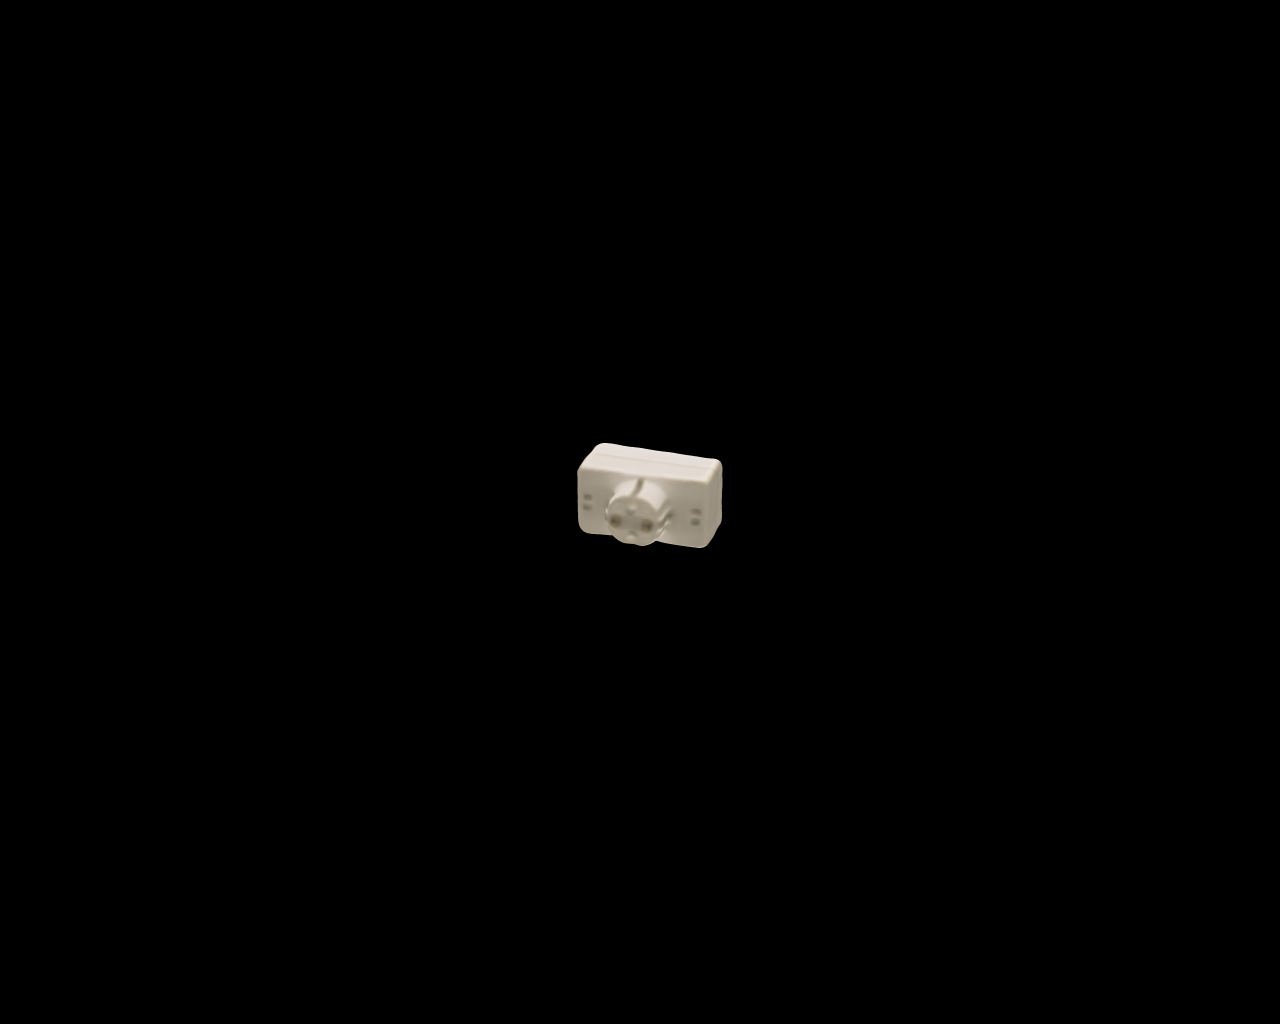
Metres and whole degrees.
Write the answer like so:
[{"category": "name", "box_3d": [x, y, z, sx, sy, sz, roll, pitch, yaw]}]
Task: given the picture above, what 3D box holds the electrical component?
[{"category": "electrical component", "box_3d": [0.001, -0.003, 0.650, 0.083, 0.047, 0.076, 8, 28, 16]}]
